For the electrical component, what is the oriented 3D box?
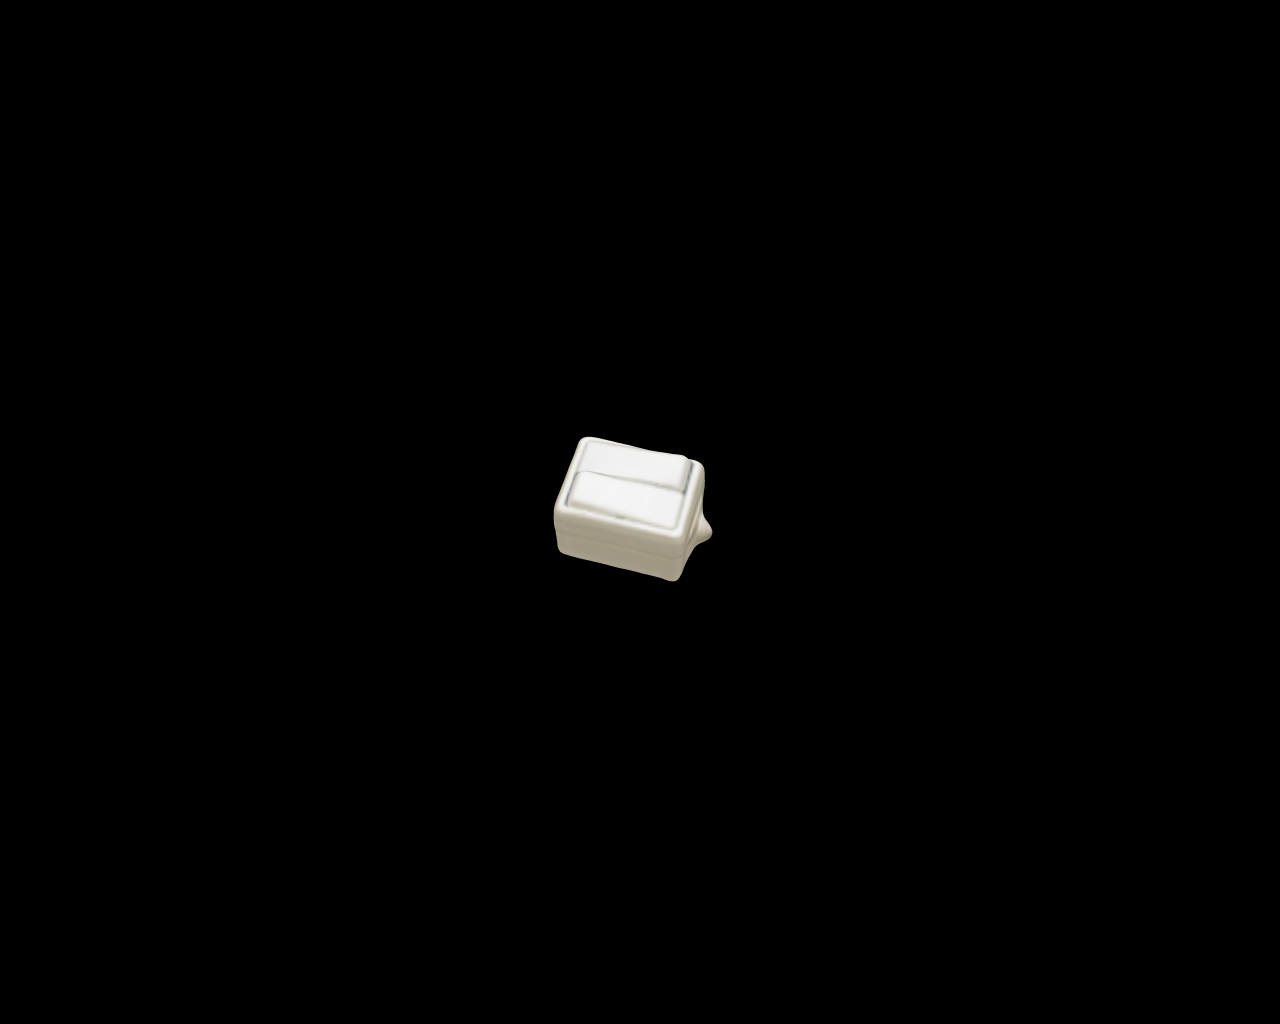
[{"bbox_3d":[0.001,-0.003,0.650,0.096,0.062,0.061,14,-32,9],"label":"electrical component"}]
